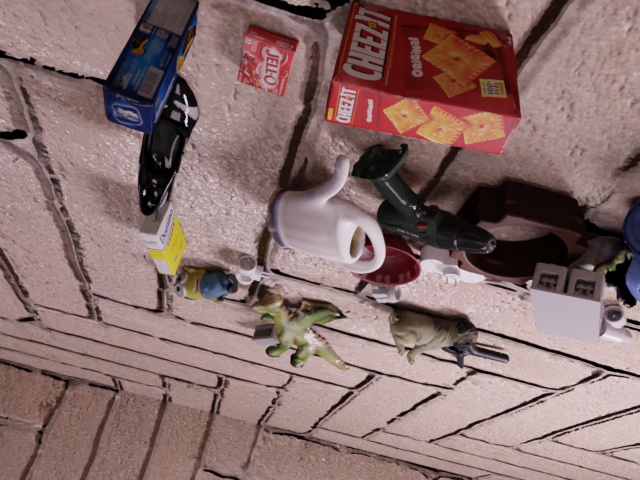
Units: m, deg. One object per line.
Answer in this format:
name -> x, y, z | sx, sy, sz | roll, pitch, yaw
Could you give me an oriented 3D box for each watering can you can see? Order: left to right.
watering can -> 0.003, -0.047, 0.930 | 0.225, 0.106, 0.340 | 12, 149, 26

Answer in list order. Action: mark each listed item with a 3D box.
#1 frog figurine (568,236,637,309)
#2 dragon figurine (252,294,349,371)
frog figurine -> 0.505, 0.047, 0.967 | 0.137, 0.122, 0.160 | 17, -176, -21
dragon figurine -> -0.022, 0.256, 1.447 | 0.407, 0.125, 0.238 | 26, 137, -23
